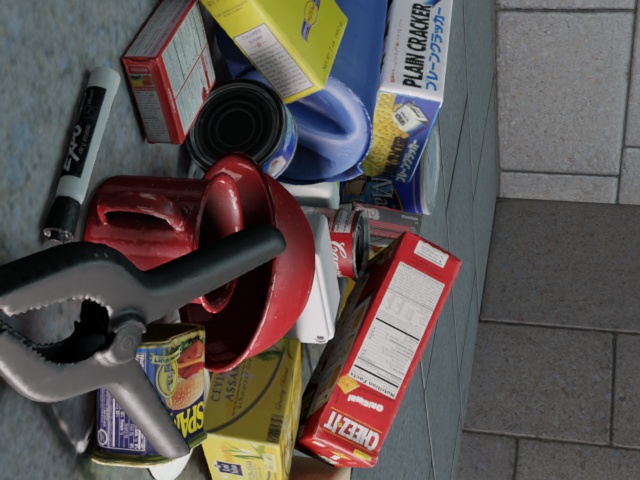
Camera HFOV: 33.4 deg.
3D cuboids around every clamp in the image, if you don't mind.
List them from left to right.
[{"bbox_3d":[-0.112,0.042,0.612,0.209,0.036,0.164,26,94,-51],"label":"clamp"}]

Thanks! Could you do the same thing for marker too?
[{"bbox_3d":[-0.146,-0.052,0.656,0.020,0.020,0.121,66,31,-61],"label":"marker"}]

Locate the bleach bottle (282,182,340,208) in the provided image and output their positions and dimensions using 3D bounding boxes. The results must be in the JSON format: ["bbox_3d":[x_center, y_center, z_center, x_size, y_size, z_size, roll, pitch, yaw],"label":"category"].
[{"bbox_3d":[-0.003,-0.151,1.114,0.102,0.068,0.251,67,28,-69],"label":"bleach bottle"}]

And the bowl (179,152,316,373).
[{"bbox_3d":[-0.049,0.018,0.790,0.162,0.055,0.162,-18,-112,57],"label":"bowl"}]

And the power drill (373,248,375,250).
[{"bbox_3d":[0.095,-0.004,1.558,0.187,0.057,0.184,19,79,-73],"label":"power drill"}]

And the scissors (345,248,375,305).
[{"bbox_3d":[0.070,0.028,1.229,0.201,0.016,0.096,-47,134,-55],"label":"scissors"}]

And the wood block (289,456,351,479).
[{"bbox_3d":[-0.038,0.278,1.034,0.206,0.091,0.090,-10,103,-75],"label":"wood block"}]

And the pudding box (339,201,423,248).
[{"bbox_3d":[0.045,-0.017,1.181,0.114,0.089,0.039,-6,-105,61],"label":"pudding box"}]

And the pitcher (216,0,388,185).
[{"bbox_3d":[-0.009,-0.182,0.982,0.149,0.145,0.242,97,4,-46],"label":"pitcher"}]

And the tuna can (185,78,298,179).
[{"bbox_3d":[-0.063,-0.084,0.843,0.033,0.086,0.086,49,46,-67],"label":"tuna can"}]

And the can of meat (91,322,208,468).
[{"bbox_3d":[-0.117,0.104,0.744,0.102,0.057,0.084,-10,102,-75],"label":"can of meat"}]

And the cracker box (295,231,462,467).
[{"bbox_3d":[0.049,0.112,1.038,0.213,0.072,0.164,-65,-175,-16],"label":"cracker box"}]

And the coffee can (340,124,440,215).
[{"bbox_3d":[0.060,-0.084,1.220,0.102,0.140,0.103,4,90,-76],"label":"coffee can"}]

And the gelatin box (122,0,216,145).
[{"bbox_3d":[-0.107,-0.124,0.771,0.089,0.030,0.073,-71,158,-45],"label":"gelatin box"}]

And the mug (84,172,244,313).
[{"bbox_3d":[-0.106,-0.005,0.700,0.117,0.081,0.093,54,42,-69],"label":"mug"}]

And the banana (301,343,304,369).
[{"bbox_3d":[-0.048,0.103,1.064,0.069,0.037,0.197,-66,162,-5],"label":"banana"}]

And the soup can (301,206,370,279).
[{"bbox_3d":[-0.007,0.001,1.054,0.068,0.102,0.068,4,90,-76],"label":"soup can"}]

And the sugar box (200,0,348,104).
[{"bbox_3d":[-0.051,-0.197,0.797,0.176,0.048,0.093,50,39,-33],"label":"sugar box"}]
